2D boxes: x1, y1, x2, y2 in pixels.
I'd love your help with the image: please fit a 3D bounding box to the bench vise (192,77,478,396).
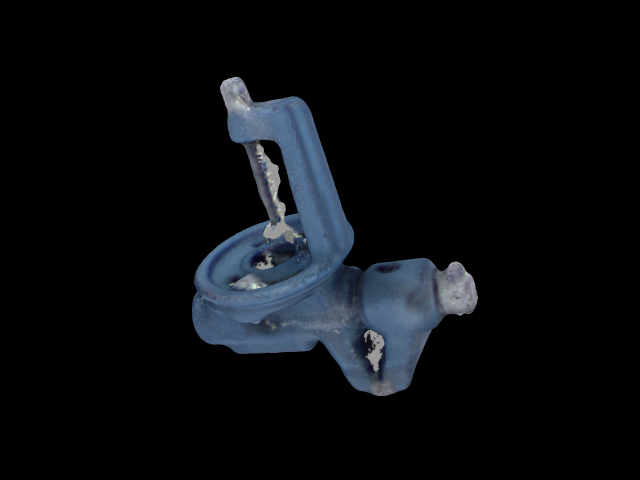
[{"bbox_3d":[0.004,-0.005,0.410,0.207,0.220,0.121,-1,31,-2],"label":"bench vise"}]
